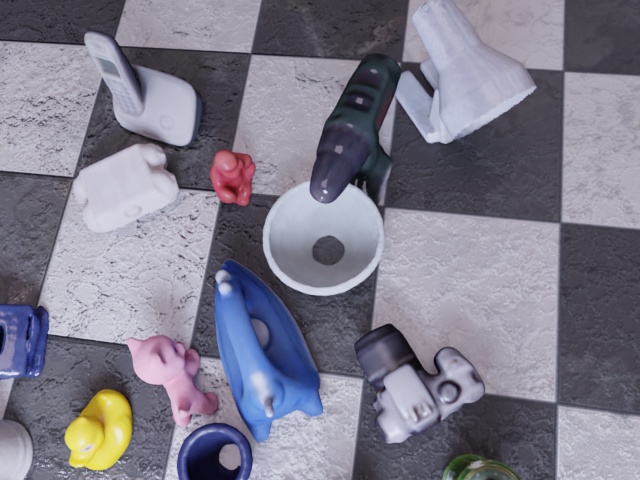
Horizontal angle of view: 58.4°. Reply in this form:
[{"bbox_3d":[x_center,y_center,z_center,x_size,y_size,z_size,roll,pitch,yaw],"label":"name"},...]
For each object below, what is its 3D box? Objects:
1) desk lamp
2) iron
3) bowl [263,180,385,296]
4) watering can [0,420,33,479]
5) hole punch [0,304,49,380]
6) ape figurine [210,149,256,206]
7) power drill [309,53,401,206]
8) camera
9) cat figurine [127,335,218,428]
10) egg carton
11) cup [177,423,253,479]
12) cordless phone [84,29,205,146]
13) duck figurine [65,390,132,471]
[{"bbox_3d":[0.181,-0.215,0.779,0.118,0.214,0.203,-30,71,-3],"label":"desk lamp"},{"bbox_3d":[-0.093,0.120,0.740,0.118,0.141,0.258,-25,71,-2],"label":"iron"},{"bbox_3d":[0.007,0.003,0.802,0.167,0.075,0.167,-2,72,6],"label":"bowl"},{"bbox_3d":[-0.462,0.269,0.706,0.172,0.194,0.101,23,76,13],"label":"watering can"},{"bbox_3d":[-0.447,0.140,0.800,0.101,0.091,0.108,-4,72,5],"label":"hole punch"},{"bbox_3d":[-0.132,-0.101,0.842,0.078,0.092,0.076,-44,73,-8],"label":"ape figurine"},{"bbox_3d":[0.050,-0.119,0.766,0.075,0.208,0.230,17,75,12],"label":"power drill"},{"bbox_3d":[0.114,0.168,0.723,0.143,0.101,0.136,-29,71,-3],"label":"camera"},{"bbox_3d":[-0.196,0.177,0.746,0.067,0.118,0.127,-29,71,-3],"label":"cat figurine"},{"bbox_3d":[-0.292,-0.077,0.864,0.150,0.069,0.107,-27,71,-2],"label":"egg carton"},{"bbox_3d":[-0.111,0.286,0.713,0.092,0.095,0.117,-43,73,-8],"label":"cup"},{"bbox_3d":[-0.259,-0.227,0.848,0.147,0.185,0.094,16,75,12],"label":"cordless phone"},{"bbox_3d":[-0.297,0.249,0.751,0.077,0.086,0.104,8,73,9],"label":"duck figurine"}]
